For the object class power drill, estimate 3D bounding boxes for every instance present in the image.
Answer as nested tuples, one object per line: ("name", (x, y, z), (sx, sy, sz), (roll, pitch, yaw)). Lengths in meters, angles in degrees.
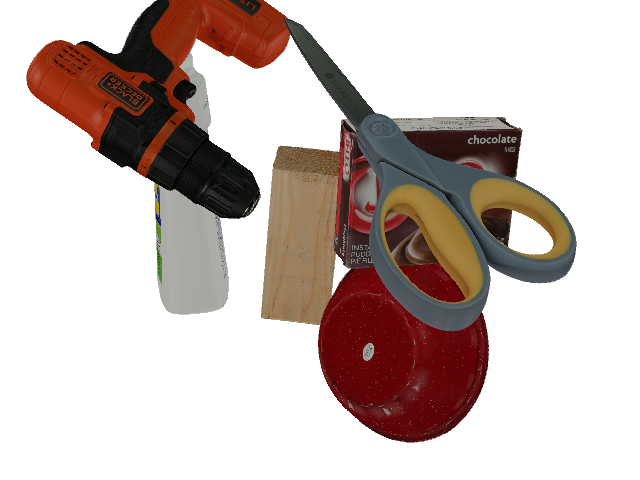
("power drill", (-0.094, -0.118, 0.790), (0.184, 0.187, 0.057), (35, -42, -3))

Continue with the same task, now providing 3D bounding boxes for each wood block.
("wood block", (-0.022, -0.007, 1.366), (0.090, 0.206, 0.090), (6, 25, 0))

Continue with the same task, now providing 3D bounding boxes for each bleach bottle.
("bleach bottle", (-0.123, -0.060, 0.965), (0.068, 0.251, 0.102), (-5, 32, -7))

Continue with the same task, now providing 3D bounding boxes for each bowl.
("bowl", (0.052, 0.086, 0.863), (0.162, 0.162, 0.055), (0, 0, 38))

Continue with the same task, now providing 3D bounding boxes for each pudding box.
("pudding box", (0.067, -0.032, 0.683), (0.113, 0.090, 0.039), (-4, 25, -15))

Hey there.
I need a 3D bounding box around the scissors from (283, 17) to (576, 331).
("scissors", (0.047, -0.042, 0.480), (0.096, 0.202, 0.016), (-3, -43, -13))
